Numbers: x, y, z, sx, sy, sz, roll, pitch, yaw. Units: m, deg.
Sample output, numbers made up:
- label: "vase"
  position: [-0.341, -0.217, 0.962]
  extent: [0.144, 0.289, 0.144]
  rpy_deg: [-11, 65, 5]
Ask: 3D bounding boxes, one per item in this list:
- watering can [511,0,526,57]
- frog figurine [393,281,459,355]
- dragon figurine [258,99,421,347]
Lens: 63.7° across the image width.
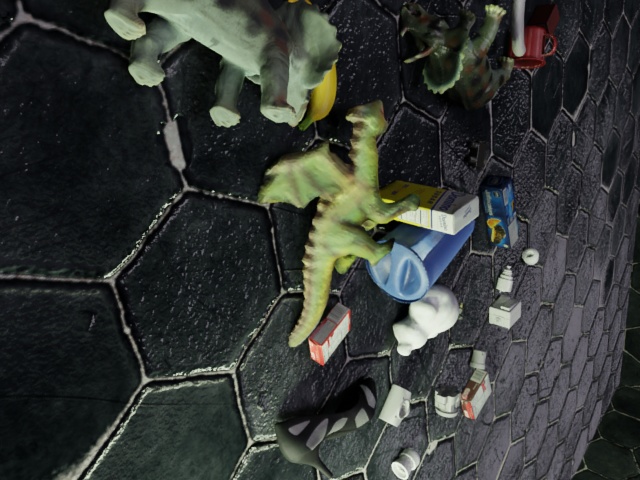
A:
- label: "watering can"
  position: [0.428, -0.600, 1.125]
  extent: [0.228, 0.104, 0.341]
  rpy_deg: [-56, 134, -24]
- label: "frog figurine"
  position: [0.221, 0.168, 1.079]
  extent: [0.134, 0.123, 0.163]
  rpy_deg: [81, 30, -51]
- label: "dragon figurine"
  position: [0.002, -0.041, 0.813]
  extent: [0.240, 0.123, 0.412]
  rpy_deg: [38, 84, -28]
